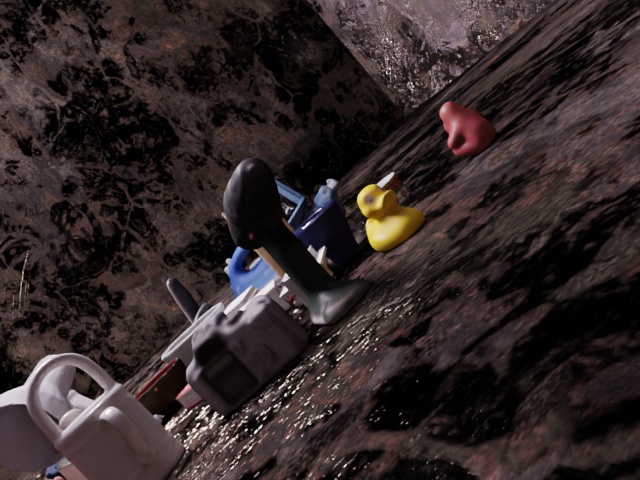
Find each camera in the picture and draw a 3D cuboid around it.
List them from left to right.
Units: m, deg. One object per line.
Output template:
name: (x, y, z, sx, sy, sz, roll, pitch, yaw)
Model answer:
camera: (-0.097, 0.125, 0.731, 0.143, 0.101, 0.137, -41, 6, 7)

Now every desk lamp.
desk lamp: (-0.374, 0.280, 0.862, 0.118, 0.213, 0.203, -41, 6, 10)

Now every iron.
iron: (-0.151, 0.059, 1.365, 0.258, 0.141, 0.119, -39, 7, 27)

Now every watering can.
watering can: (-0.270, 0.224, 0.689, 0.172, 0.194, 0.101, -39, 7, 28)

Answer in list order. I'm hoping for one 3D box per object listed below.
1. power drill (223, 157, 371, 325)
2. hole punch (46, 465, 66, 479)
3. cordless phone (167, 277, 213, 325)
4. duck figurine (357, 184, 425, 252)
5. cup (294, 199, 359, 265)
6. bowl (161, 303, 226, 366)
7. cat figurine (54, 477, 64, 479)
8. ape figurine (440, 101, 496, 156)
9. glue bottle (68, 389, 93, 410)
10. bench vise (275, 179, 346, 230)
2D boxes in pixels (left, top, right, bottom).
power drill: (-0.039, 0.005, 0.704, 0.076, 0.208, 0.229, -44, 6, -18)
hole punch: (-0.527, 0.453, 1.207, 0.108, 0.091, 0.101, -38, 7, 29)
cordless phone: (-0.305, 0.172, 1.340, 0.094, 0.185, 0.147, -42, 6, -3)
duck figurine: (0.086, -0.037, 0.794, 0.078, 0.086, 0.104, -45, 7, -24)
cup: (0.009, 0.003, 0.958, 0.118, 0.095, 0.091, -42, 6, -1)
bowl: (-0.242, 0.210, 1.184, 0.167, 0.075, 0.167, -41, 6, 6)
cat figurine: (-0.326, 0.332, 0.646, 0.128, 0.118, 0.067, -46, 8, -35)
ape figurine: (0.222, -0.176, 0.886, 0.078, 0.092, 0.076, -42, 6, -4)
glue bottle: (-0.476, 0.356, 1.174, 0.078, 0.173, 0.037, -43, 6, -8)
bench vise: (-0.052, -0.094, 1.451, 0.207, 0.220, 0.121, -43, 6, -8)
